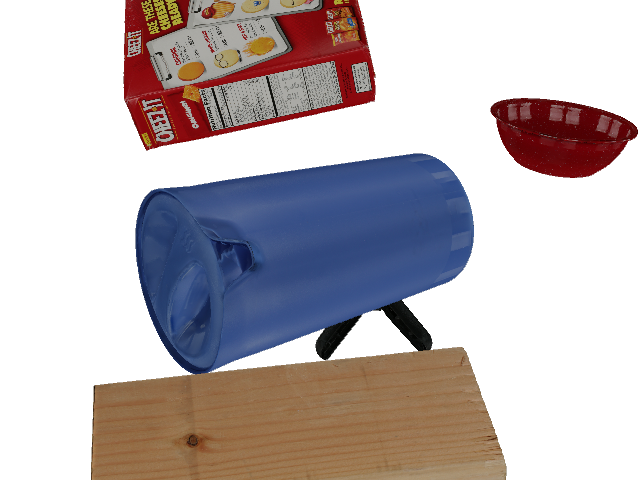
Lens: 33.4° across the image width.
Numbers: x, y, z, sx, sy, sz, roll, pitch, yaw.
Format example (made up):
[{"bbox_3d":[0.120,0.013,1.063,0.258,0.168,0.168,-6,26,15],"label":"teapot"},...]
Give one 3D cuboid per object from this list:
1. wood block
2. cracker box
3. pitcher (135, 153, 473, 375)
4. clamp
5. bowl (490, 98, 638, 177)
[{"bbox_3d":[-0.015,0.127,0.580,0.206,0.090,0.091,-5,39,-6],"label":"wood block"},{"bbox_3d":[-0.066,-0.175,0.970,0.214,0.164,0.072,-12,-44,3],"label":"cracker box"},{"bbox_3d":[-0.012,0.008,0.811,0.242,0.145,0.149,-14,39,-32],"label":"pitcher"},{"bbox_3d":[0.066,0.063,1.155,0.120,0.171,0.039,7,-41,7],"label":"clamp"},{"bbox_3d":[0.265,-0.110,1.183,0.162,0.055,0.162,5,23,-2],"label":"bowl"}]
